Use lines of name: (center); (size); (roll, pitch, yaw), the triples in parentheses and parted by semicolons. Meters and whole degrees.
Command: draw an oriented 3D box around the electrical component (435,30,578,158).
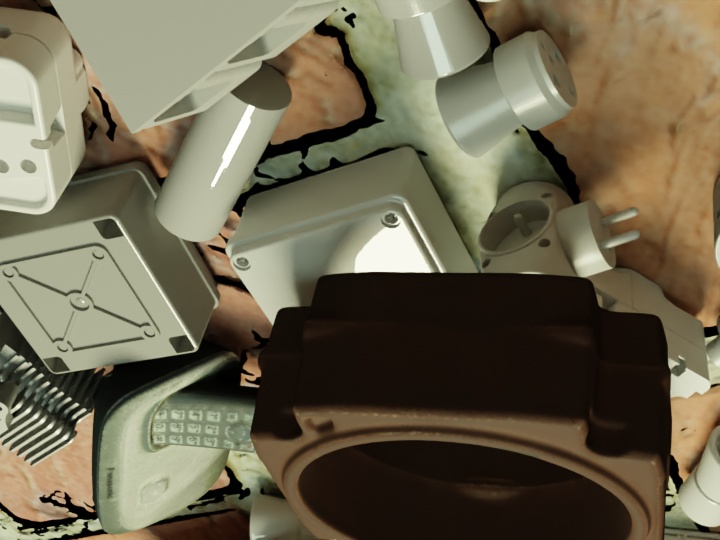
electrical component: (0.071, -0.085, 0.520); (0.055, 0.045, 0.045); (-24, 122, 28)

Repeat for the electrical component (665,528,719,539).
electrical component: (0.213, 0.220, 0.742); (0.096, 0.061, 0.061); (4, 131, 9)

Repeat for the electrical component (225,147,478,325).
electrical component: (0.000, 0.000, 0.600); (0.109, 0.056, 0.108); (-15, 126, 23)

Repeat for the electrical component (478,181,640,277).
electrical component: (0.105, -0.013, 0.553); (0.079, 0.077, 0.044); (-19, 123, 26)

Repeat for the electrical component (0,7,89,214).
electrical component: (-0.179, -0.085, 0.562); (0.054, 0.059, 0.095); (8, 132, 5)

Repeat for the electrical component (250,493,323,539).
electrical component: (-0.044, 0.185, 0.781); (0.065, 0.044, 0.044); (-1, 130, 7)

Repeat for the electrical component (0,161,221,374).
electrical component: (-0.156, 0.001, 0.635); (0.109, 0.056, 0.108); (-10, 128, 20)

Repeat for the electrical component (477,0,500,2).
electrical component: (0.078, -0.161, 0.443); (0.095, 0.059, 0.053); (-21, 123, 27)

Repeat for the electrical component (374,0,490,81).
electrical component: (0.031, -0.122, 0.496); (0.045, 0.045, 0.055); (-11, 127, 21)

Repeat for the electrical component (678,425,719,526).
electrical component: (0.228, 0.132, 0.678); (0.044, 0.044, 0.065); (14, 136, -1)

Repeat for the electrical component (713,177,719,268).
electrical component: (0.205, -0.025, 0.541); (0.055, 0.047, 0.055); (6, 131, 7)

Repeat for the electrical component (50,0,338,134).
electrical component: (-0.058, -0.140, 0.473); (0.150, 0.062, 0.089); (-30, 92, 32)

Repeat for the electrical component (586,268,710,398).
electrical component: (0.144, 0.037, 0.602); (0.089, 0.055, 0.050); (29, 130, -13)

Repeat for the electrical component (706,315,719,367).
electrical component: (0.218, 0.031, 0.590); (0.043, 0.043, 0.062); (29, 131, -13)
